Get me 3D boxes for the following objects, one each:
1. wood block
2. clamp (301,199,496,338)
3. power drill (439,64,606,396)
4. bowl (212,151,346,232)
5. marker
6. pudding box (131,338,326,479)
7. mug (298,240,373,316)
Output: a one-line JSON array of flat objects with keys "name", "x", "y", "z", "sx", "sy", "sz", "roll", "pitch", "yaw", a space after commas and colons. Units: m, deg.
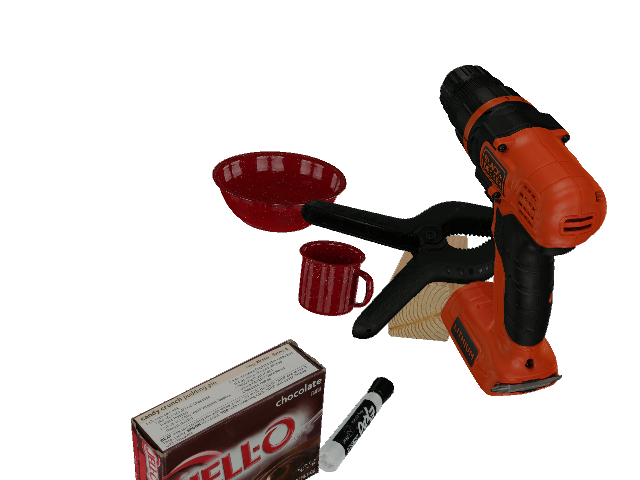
[{"name": "wood block", "x": 0.167, "y": 0.067, "z": 1.630, "sx": 0.091, "sy": 0.090, "sz": 0.206, "roll": 4, "pitch": 22, "yaw": 14}, {"name": "clamp", "x": 0.098, "y": 0.015, "z": 0.982, "sx": 0.210, "sy": 0.164, "sz": 0.036, "roll": -6, "pitch": -42, "yaw": -9}, {"name": "power drill", "x": 0.120, "y": -0.005, "z": 0.713, "sx": 0.057, "sy": 0.188, "sz": 0.184, "roll": -9, "pitch": 36, "yaw": -11}, {"name": "bowl", "x": -0.051, "y": -0.054, "z": 1.287, "sx": 0.162, "sy": 0.055, "sz": 0.162, "roll": 4, "pitch": 26, "yaw": -2}, {"name": "marker", "x": 0.030, "y": 0.142, "z": 0.844, "sx": 0.020, "sy": 0.020, "sz": 0.121, "roll": 0, "pitch": 22, "yaw": 28}, {"name": "pudding box", "x": -0.051, "y": 0.118, "z": 0.613, "sx": 0.113, "sy": 0.090, "sz": 0.039, "roll": -26, "pitch": 47, "yaw": -32}, {"name": "mug", "x": 0.023, "y": 0.058, "z": 1.500, "sx": 0.117, "sy": 0.081, "sz": 0.093, "roll": 18, "pitch": 23, "yaw": 26}]
